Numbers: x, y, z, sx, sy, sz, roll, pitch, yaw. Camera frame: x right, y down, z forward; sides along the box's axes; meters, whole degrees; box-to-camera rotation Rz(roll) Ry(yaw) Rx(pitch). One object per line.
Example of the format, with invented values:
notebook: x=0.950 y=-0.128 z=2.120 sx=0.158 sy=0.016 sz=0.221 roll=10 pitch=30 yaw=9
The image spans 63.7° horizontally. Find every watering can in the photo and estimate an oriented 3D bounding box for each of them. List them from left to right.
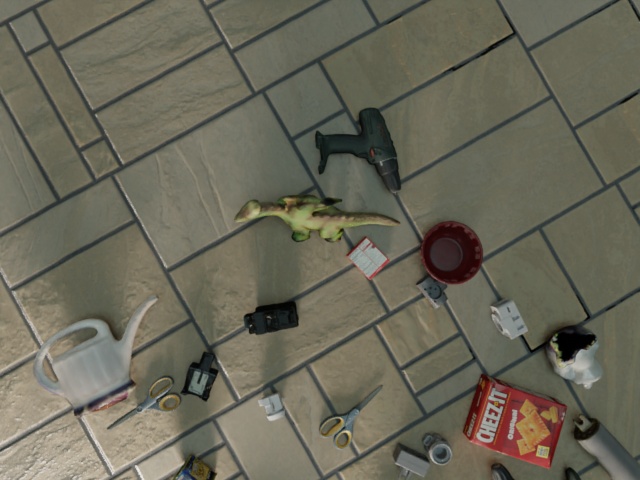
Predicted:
watering can: x=-0.523 y=0.290 z=1.264 sx=0.348 sy=0.104 sz=0.224 roll=-25 pitch=90 yaw=-3

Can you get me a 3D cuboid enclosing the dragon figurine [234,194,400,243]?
dragon figurine: x=0.004 y=-0.062 z=1.236 sx=0.410 sy=0.241 sz=0.123 roll=-1 pitch=85 yaw=0

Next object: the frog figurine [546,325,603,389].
frog figurine: x=0.662 y=0.300 z=1.325 sx=0.138 sy=0.124 sz=0.157 roll=-53 pitch=127 yaw=-10
